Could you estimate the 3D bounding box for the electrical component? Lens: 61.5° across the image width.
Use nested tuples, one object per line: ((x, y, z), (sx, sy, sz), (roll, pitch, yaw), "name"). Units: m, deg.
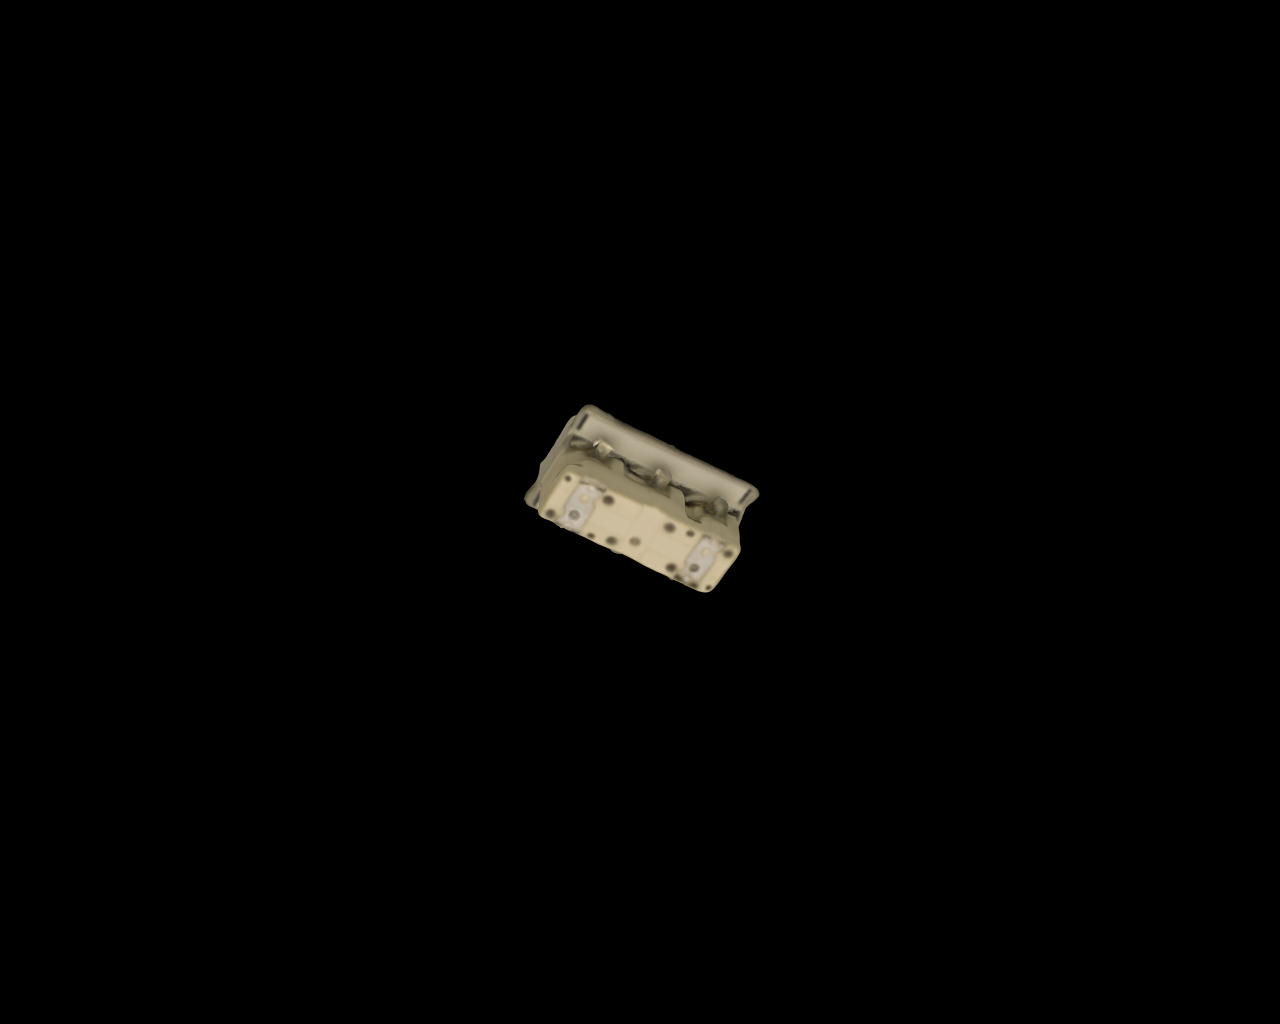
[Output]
((0.001, -0.003, 0.650), (0.121, 0.078, 0.063), (26, 30, -17), "electrical component")
